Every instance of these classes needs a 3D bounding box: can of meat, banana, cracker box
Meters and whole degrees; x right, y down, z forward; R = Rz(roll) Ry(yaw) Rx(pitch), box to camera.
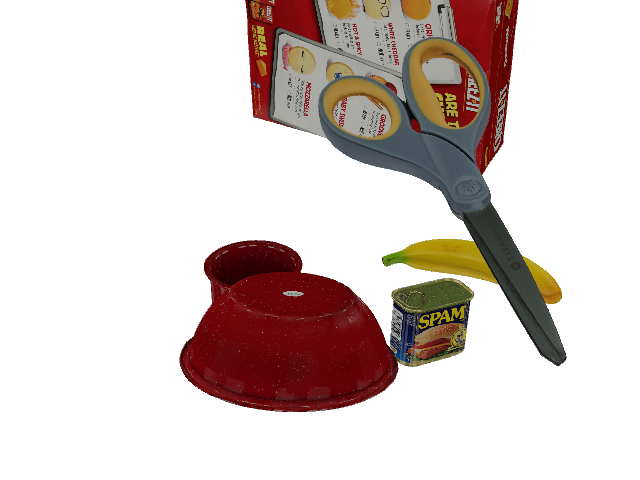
[{"bbox_3d":[0.136,0.102,1.329,0.101,0.084,0.057,-11,30,-26],"label":"can of meat"},{"bbox_3d":[0.166,0.030,1.112,0.198,0.037,0.069,10,38,31],"label":"banana"},{"bbox_3d":[0.046,-0.157,0.866,0.214,0.164,0.072,17,43,22],"label":"cracker box"}]

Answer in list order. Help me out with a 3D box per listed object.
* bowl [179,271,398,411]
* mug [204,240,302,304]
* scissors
[{"bbox_3d":[-0.022,0.064,0.778,0.162,0.055,0.162,3,19,-1],"label":"bowl"},{"bbox_3d":[-0.056,0.062,1.014,0.093,0.081,0.117,-19,34,-29],"label":"mug"},{"bbox_3d":[0.049,-0.024,0.499,0.096,0.201,0.016,-6,-39,4],"label":"scissors"}]
